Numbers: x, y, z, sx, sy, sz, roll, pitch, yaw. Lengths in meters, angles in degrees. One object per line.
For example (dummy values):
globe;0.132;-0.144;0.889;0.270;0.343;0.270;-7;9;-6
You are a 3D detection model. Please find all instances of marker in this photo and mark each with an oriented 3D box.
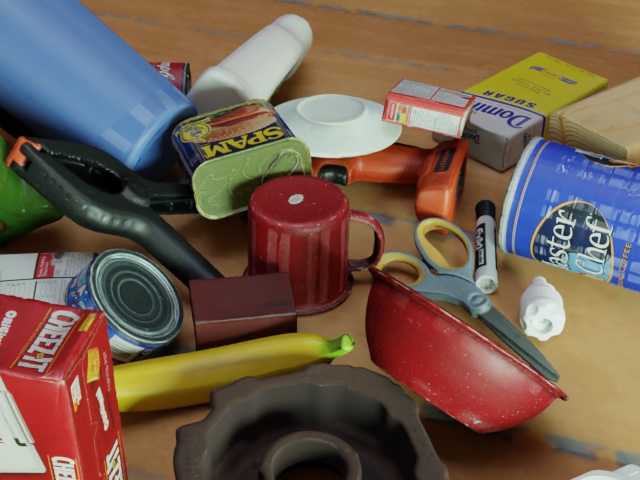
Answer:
marker;0.144;0.002;0.923;0.020;0.020;0.121;5;36;5

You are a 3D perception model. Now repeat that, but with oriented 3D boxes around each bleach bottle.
bleach bottle;-0.060;-0.177;1.097;0.068;0.103;0.250;38;39;-4

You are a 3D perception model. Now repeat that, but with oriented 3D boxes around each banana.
banana;-0.075;0.091;0.753;0.197;0.069;0.037;-12;66;-3

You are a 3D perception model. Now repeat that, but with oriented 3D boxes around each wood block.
wood block;0.314;-0.095;1.005;0.205;0.091;0.090;-23;42;-30

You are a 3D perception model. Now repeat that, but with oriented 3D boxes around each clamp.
clamp;-0.152;-0.032;0.875;0.209;0.036;0.164;29;26;-18

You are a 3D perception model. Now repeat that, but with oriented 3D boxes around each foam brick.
foam brick;-0.058;0.062;0.804;0.078;0.051;0.053;-4;37;-7

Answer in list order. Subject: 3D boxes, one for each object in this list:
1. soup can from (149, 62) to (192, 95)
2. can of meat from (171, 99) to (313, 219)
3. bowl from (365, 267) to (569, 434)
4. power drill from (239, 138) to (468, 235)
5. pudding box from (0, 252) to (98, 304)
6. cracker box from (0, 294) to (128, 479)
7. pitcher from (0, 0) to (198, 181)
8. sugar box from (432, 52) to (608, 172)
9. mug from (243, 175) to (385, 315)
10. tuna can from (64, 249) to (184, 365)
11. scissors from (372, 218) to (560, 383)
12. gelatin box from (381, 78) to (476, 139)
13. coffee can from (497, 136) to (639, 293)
soup can;-0.183;-0.146;1.076;0.102;0.068;0.068;1;36;0
can of meat;-0.069;-0.071;0.903;0.102;0.057;0.084;-17;37;-13
bowl;0.087;0.085;0.731;0.162;0.162;0.055;32;87;35
power drill;0.032;-0.056;0.968;0.188;0.057;0.184;12;37;13
pudding box;-0.228;0.050;0.825;0.113;0.039;0.090;-3;38;-4
cracker box;-0.230;0.104;0.642;0.214;0.164;0.072;8;38;9
pitcher;-0.237;-0.145;0.987;0.243;0.149;0.145;39;87;9
sugar box;0.207;-0.136;1.096;0.093;0.048;0.175;31;43;35
mug;-0.006;0.001;0.864;0.117;0.081;0.093;1;35;0
tuna can;-0.144;0.049;0.793;0.086;0.034;0.086;32;36;-27
scissors;0.104;0.053;0.842;0.096;0.016;0.202;-19;42;-2
gelatin box;0.101;-0.121;0.985;0.073;0.030;0.089;14;19;10
coffee can;0.231;-0.019;0.884;0.140;0.103;0.102;18;39;21
